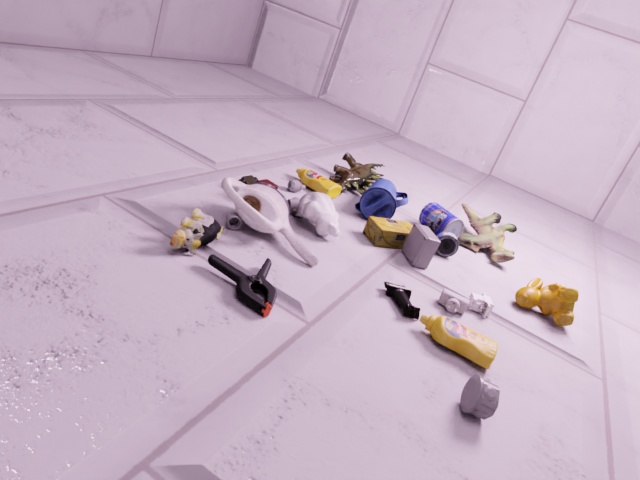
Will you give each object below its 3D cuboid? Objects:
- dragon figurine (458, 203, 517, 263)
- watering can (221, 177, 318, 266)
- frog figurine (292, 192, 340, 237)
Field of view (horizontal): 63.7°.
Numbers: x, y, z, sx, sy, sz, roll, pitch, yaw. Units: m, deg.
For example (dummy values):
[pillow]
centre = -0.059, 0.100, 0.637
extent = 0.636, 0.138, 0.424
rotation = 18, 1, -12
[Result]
[dragon figurine]
centre = 0.615, -0.030, 2.009
extent = 0.243, 0.120, 0.417
rotation = -5, 32, -31
[watering can]
centre = -0.134, -0.062, 1.469
extent = 0.347, 0.103, 0.227
rotation = 41, 14, -3
[frog figurine]
centre = 0.005, -0.081, 1.603
extent = 0.136, 0.122, 0.161
rotation = 28, 3, -36
